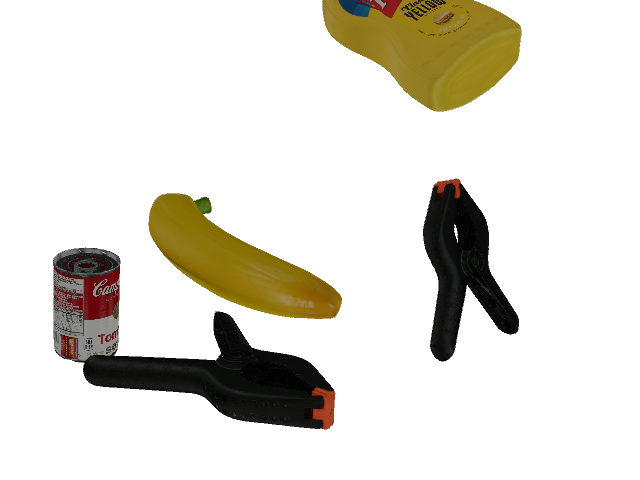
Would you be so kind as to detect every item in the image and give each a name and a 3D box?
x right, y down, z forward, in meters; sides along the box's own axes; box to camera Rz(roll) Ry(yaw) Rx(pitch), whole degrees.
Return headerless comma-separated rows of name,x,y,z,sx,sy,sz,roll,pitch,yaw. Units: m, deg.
soup can,-0.243,0.067,1.106,0.068,0.102,0.068,5,21,-2
clamp,-0.067,0.107,0.888,0.210,0.036,0.164,12,20,31
mustard bottle,0.059,-0.179,0.841,0.096,0.058,0.192,-35,56,-21
clamp,0.131,0.030,1.025,0.039,0.171,0.120,-13,9,43
banana,-0.063,0.004,0.682,0.069,0.037,0.198,-13,28,-27
